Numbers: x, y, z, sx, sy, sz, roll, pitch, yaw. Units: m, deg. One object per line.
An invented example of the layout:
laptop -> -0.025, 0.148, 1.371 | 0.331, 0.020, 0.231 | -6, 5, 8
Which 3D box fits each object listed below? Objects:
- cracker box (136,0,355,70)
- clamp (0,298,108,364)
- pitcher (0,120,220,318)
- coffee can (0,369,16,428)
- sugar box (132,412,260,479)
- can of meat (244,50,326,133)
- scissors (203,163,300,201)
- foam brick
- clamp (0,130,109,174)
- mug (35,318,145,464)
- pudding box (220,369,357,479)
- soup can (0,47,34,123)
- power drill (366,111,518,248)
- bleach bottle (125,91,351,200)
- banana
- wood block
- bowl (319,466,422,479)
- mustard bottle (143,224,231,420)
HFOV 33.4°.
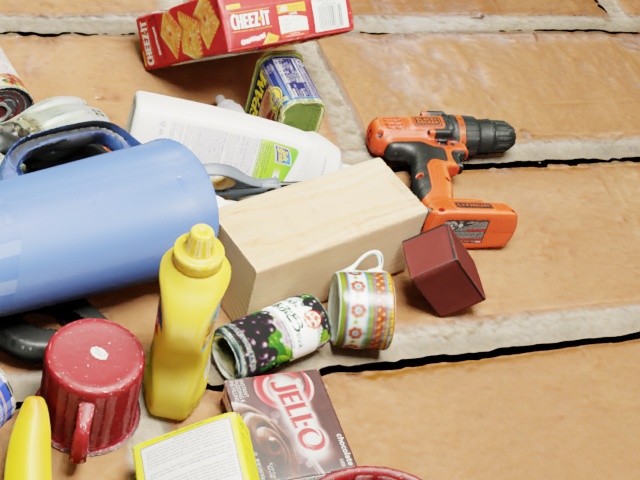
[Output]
cracker box -> -0.090, -0.247, 1.208 | 0.163, 0.072, 0.214 | -17, 12, -31
clamp -> -0.287, 0.066, 0.943 | 0.210, 0.036, 0.164 | 22, 38, 2
pitcher -> -0.224, -0.016, 0.944 | 0.149, 0.145, 0.242 | 17, 23, 40
coffee can -> -0.316, 0.148, 0.808 | 0.103, 0.103, 0.140 | 27, 45, 11
sugar box -> -0.085, 0.226, 0.820 | 0.093, 0.048, 0.176 | -20, 52, 4
can of meat -> -0.039, -0.145, 1.186 | 0.057, 0.102, 0.084 | -7, 51, -24
scissors -> -0.057, -0.061, 1.072 | 0.201, 0.096, 0.016 | -9, 72, -5
foam brick -> 0.124, 0.030, 1.069 | 0.051, 0.078, 0.053 | -25, 45, 16
clamp -> -0.270, -0.074, 1.038 | 0.039, 0.120, 0.171 | 47, 47, 15
mug -> -0.191, 0.128, 0.883 | 0.093, 0.082, 0.117 | 12, 43, -8
pudding box -> -0.029, 0.168, 0.921 | 0.089, 0.039, 0.113 | -5, 48, -21
soup can -> -0.354, -0.165, 1.134 | 0.068, 0.069, 0.102 | -16, 52, -30
power drill -> 0.158, -0.073, 1.207 | 0.184, 0.057, 0.188 | -2, 44, -14
bleach bottle -> -0.081, -0.081, 1.125 | 0.250, 0.103, 0.068 | 12, 22, -17
banana -> -0.209, 0.211, 0.807 | 0.037, 0.070, 0.198 | 28, 24, -45
wood block -> -0.007, 0.001, 1.057 | 0.205, 0.091, 0.090 | -20, 55, -31
bowl -> 0.045, 0.261, 0.839 | 0.162, 0.055, 0.162 | 8, 44, -9
mustard bottle -> -0.110, 0.059, 0.894 | 0.058, 0.192, 0.096 | 13, 44, -4
